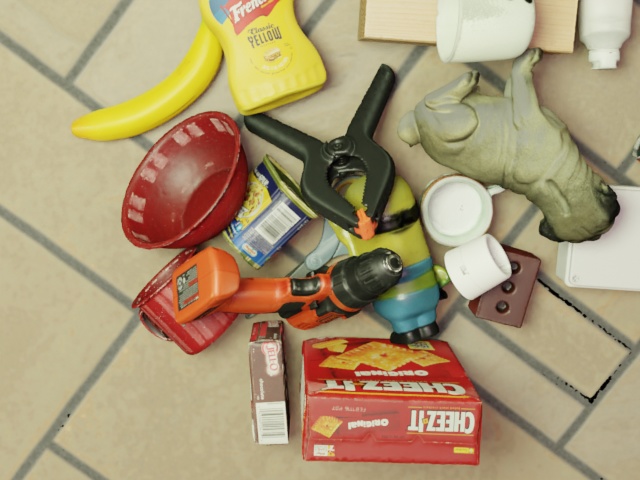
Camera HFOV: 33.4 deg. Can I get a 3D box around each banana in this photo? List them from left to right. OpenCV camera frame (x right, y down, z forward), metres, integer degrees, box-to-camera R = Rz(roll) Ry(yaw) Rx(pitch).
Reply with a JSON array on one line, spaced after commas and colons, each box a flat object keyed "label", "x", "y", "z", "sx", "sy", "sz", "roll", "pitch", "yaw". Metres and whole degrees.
[{"label": "banana", "x": -0.167, "y": -0.156, "z": 1.107, "sx": 0.198, "sy": 0.037, "sz": 0.070, "roll": -42, "pitch": 77, "yaw": 3}]

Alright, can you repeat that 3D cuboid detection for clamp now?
[{"label": "clamp", "x": 0.028, "y": -0.090, "z": 1.062, "sx": 0.164, "sy": 0.210, "sz": 0.036, "roll": -25, "pitch": 141, "yaw": -2}]

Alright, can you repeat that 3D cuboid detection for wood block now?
[{"label": "wood block", "x": 0.146, "y": -0.240, "z": 1.075, "sx": 0.206, "sy": 0.090, "sz": 0.091, "roll": 3, "pitch": 98, "yaw": -3}]

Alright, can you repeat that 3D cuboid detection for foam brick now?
[{"label": "foam brick", "x": 0.196, "y": 0.046, "z": 1.136, "sx": 0.053, "sy": 0.051, "sz": 0.078, "roll": 14, "pitch": 98, "yaw": -3}]

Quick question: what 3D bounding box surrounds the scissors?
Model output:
[{"label": "scissors", "x": -0.008, "y": 0.001, "z": 1.142, "sx": 0.202, "sy": 0.016, "sz": 0.096, "roll": -25, "pitch": 97, "yaw": 2}]

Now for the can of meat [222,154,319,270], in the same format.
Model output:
[{"label": "can of meat", "x": -0.058, "y": -0.029, "z": 1.093, "sx": 0.084, "sy": 0.102, "sz": 0.057, "roll": -43, "pitch": 121, "yaw": 7}]

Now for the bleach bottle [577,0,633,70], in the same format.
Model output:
[{"label": "bleach bottle", "x": 0.285, "y": -0.297, "z": 1.062, "sx": 0.068, "sy": 0.102, "sz": 0.251, "roll": -1, "pitch": 97, "yaw": 7}]

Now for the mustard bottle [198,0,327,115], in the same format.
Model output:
[{"label": "mustard bottle", "x": -0.069, "y": -0.229, "z": 1.077, "sx": 0.096, "sy": 0.058, "sz": 0.191, "roll": -21, "pitch": 87, "yaw": -7}]

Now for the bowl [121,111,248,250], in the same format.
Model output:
[{"label": "bowl", "x": -0.126, "y": -0.050, "z": 1.082, "sx": 0.162, "sy": 0.162, "sz": 0.055, "roll": -48, "pitch": 129, "yaw": 5}]

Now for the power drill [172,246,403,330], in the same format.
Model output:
[{"label": "power drill", "x": -0.035, "y": 0.045, "z": 1.033, "sx": 0.187, "sy": 0.185, "sz": 0.057, "roll": 6, "pitch": 67, "yaw": -31}]

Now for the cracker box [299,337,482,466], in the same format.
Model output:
[{"label": "cracker box", "x": 0.063, "y": 0.155, "z": 1.066, "sx": 0.164, "sy": 0.213, "sz": 0.072, "roll": 1, "pitch": 99, "yaw": -2}]

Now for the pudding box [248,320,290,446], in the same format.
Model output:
[{"label": "pudding box", "x": -0.052, "y": 0.149, "z": 1.125, "sx": 0.039, "sy": 0.090, "sz": 0.113, "roll": -2, "pitch": 99, "yaw": 1}]

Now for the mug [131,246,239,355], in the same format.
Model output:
[{"label": "mug", "x": -0.143, "y": 0.071, "z": 1.118, "sx": 0.117, "sy": 0.093, "sz": 0.081, "roll": -35, "pitch": 105, "yaw": 34}]

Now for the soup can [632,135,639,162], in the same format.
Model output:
[{"label": "soup can", "x": 0.388, "y": -0.085, "z": 1.114, "sx": 0.102, "sy": 0.068, "sz": 0.068, "roll": 34, "pitch": 96, "yaw": -6}]
